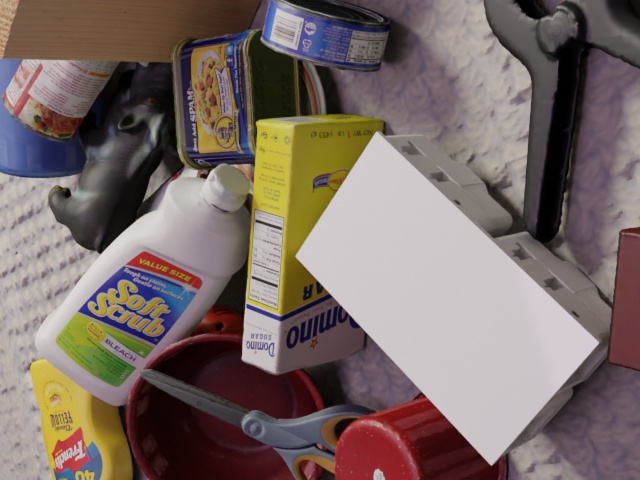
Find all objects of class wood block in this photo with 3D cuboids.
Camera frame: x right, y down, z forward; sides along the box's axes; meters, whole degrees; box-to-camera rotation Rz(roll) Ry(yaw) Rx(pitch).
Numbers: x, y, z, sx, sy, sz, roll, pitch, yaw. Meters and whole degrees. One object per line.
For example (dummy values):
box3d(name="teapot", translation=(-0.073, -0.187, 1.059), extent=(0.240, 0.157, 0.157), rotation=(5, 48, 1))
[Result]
box3d(name="wood block", translation=(-0.152, -0.194, 0.801), extent=(0.090, 0.205, 0.091), rotation=(49, 128, 31))

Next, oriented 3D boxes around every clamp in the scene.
box3d(name="clamp", translation=(0.155, -0.120, 0.610), extent=(0.165, 0.036, 0.210), rotation=(-25, 77, 45))

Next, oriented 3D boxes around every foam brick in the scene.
box3d(name="foam brick", translation=(0.194, 0.032, 0.581), extent=(0.051, 0.052, 0.078), rotation=(14, 106, 45))

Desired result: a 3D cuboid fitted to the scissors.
box3d(name="scissors", translation=(-0.030, 0.128, 0.792), extent=(0.202, 0.016, 0.096), rotation=(38, 110, -2))

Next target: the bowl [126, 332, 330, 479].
box3d(name="bowl", translation=(-0.067, 0.139, 0.840), extent=(0.162, 0.055, 0.162), rotation=(3, 108, 8))

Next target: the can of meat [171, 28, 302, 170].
box3d(name="can of meat", translation=(-0.061, -0.105, 0.797), extent=(0.084, 0.057, 0.102), rotation=(1, 97, 45))

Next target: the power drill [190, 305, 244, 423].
box3d(name="power drill", translation=(-0.145, 0.117, 0.953), extent=(0.188, 0.057, 0.184), rotation=(29, 113, 37))

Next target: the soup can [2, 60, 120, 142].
box3d(name="soup can", translation=(-0.208, -0.141, 0.881), extent=(0.102, 0.068, 0.068), rotation=(-53, 58, 21))

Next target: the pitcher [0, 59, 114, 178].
box3d(name="pitcher", translation=(-0.247, -0.182, 0.968), extent=(0.149, 0.145, 0.243), rotation=(-112, 24, -70))

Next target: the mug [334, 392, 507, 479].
box3d(name="mug", translation=(0.058, 0.157, 0.724), extent=(0.117, 0.081, 0.093), rotation=(-46, 64, 40))

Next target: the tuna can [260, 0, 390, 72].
box3d(name="tuna can", translation=(0.004, -0.144, 0.731), extent=(0.086, 0.085, 0.034), rotation=(31, 116, 40))

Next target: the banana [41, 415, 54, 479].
box3d(name="banana", translation=(-0.262, 0.272, 1.113), extent=(0.070, 0.037, 0.198), rotation=(-4, 93, 46))

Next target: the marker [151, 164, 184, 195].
box3d(name="marker", translation=(-0.129, -0.046, 0.936), extent=(0.121, 0.020, 0.020), rotation=(-34, 71, 44))

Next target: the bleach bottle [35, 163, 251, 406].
box3d(name="bleach bottle", translation=(-0.128, 0.027, 0.812), extent=(0.102, 0.068, 0.251), rotation=(38, 130, -2))

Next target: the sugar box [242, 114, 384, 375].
box3d(name="sugar box", translation=(-0.005, 0.001, 0.758), extent=(0.048, 0.093, 0.176), rotation=(14, 107, 44))

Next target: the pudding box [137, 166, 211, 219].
box3d(name="pudding box", translation=(-0.118, -0.010, 0.886), extent=(0.114, 0.039, 0.090), rotation=(-35, 37, 44))

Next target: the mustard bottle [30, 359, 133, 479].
box3d(name="mustard bottle", translation=(-0.229, 0.206, 1.053), extent=(0.096, 0.058, 0.191), rotation=(-16, 85, 37))
